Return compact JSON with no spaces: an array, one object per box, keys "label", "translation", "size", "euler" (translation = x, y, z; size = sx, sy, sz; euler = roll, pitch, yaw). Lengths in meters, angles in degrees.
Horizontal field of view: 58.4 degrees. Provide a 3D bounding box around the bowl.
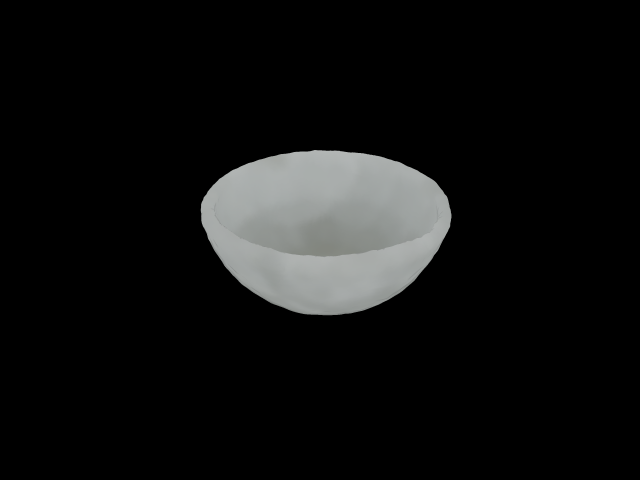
[{"label":"bowl","translation":[0.004,0.001,0.400],"size":[0.167,0.075,0.167],"euler":[0,31,0]}]
